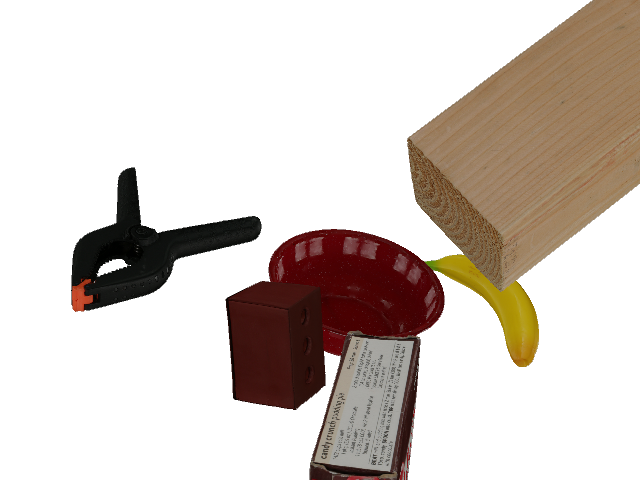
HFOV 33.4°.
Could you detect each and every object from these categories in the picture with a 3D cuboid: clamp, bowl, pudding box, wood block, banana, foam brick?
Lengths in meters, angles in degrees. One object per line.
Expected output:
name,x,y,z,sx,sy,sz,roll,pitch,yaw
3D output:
clamp,-0.179,-0.001,1.032,0.165,0.036,0.209,25,39,23
bowl,0.028,0.057,0.971,0.162,0.055,0.162,9,34,-6
pudding box,0.019,0.104,0.464,0.039,0.090,0.113,7,24,5
wood block,0.165,-0.075,0.681,0.206,0.091,0.090,-37,-25,-9
banana,0.180,0.063,1.115,0.069,0.037,0.198,-35,38,-8
foam brick,-0.031,0.073,0.767,0.051,0.078,0.052,4,17,27
